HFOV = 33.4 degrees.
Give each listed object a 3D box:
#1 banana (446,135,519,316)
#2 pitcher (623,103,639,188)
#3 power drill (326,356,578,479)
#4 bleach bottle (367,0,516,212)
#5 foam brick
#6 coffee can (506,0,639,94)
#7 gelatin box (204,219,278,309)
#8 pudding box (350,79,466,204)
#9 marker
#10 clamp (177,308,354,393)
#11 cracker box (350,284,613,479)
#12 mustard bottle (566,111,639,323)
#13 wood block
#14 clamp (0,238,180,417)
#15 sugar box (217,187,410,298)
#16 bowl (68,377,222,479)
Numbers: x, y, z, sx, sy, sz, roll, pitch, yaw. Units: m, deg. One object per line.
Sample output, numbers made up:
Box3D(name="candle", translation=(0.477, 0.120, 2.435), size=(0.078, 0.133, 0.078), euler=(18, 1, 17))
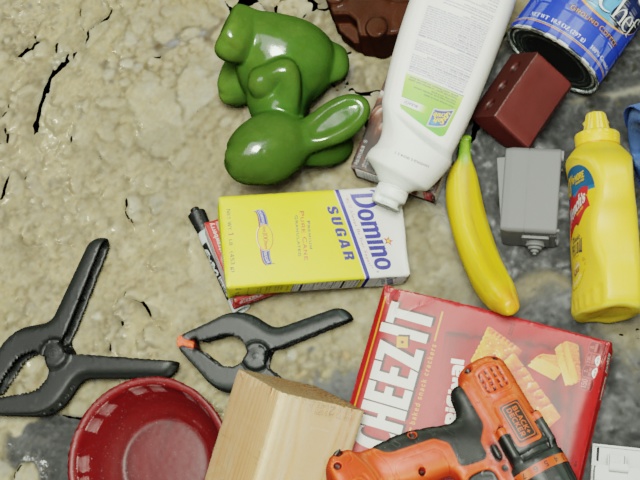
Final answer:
Box3D(name="banana", translation=(0.146, -0.002, 0.994), size=(0.037, 0.069, 0.198), euler=(-12, 57, 0))
Box3D(name="pitcher", translation=(0.406, -0.093, 0.937), size=(0.243, 0.145, 0.149), euler=(-22, 75, 3))
Box3D(name="power drill", translation=(0.112, 0.204, 0.865), size=(0.187, 0.057, 0.184), euler=(-21, 63, -14))
Box3D(name="bleach bottle", translation=(0.101, -0.150, 1.006), size=(0.102, 0.068, 0.251), euler=(22, 87, 6))
Box3D(name="foam brick", translation=(0.192, -0.133, 1.025), size=(0.051, 0.053, 0.078), euler=(36, 84, -20))
Box3D(name="coffee can", translation=(0.260, -0.226, 1.017), size=(0.103, 0.102, 0.140), euler=(35, 86, 17))
Box3D(name="gelatin box", translation=(-0.066, 0.015, 1.054), size=(0.073, 0.030, 0.089), euler=(-18, 71, -12))
Box3D(name="pudding box", translation=(0.093, -0.103, 1.055), size=(0.090, 0.039, 0.113), euler=(19, 81, 15))
Box3D(name="marker", translation=(-0.103, 0.019, 1.077), size=(0.020, 0.020, 0.121), euler=(-28, 72, 4))
Box3D(name="clamp", translation=(-0.055, 0.124, 1.032), size=(0.171, 0.039, 0.120), euler=(0, 73, 11))
Box3D(name="cracker box", translation=(0.140, 0.146, 0.967), size=(0.214, 0.072, 0.164), euler=(14, 79, 16))
Box3D(name="mustard bottle", translation=(0.256, -0.025, 0.970), size=(0.058, 0.096, 0.191), euler=(1, 76, 0))
Box3D(name="wood block", translation=(-0.047, 0.230, 0.943), size=(0.091, 0.090, 0.206), euler=(16, 89, 59))
Box3D(name="clamp", translation=(-0.262, 0.105, 1.080), size=(0.210, 0.036, 0.164), euler=(-28, 72, 5))
Box3D(name="sugar box", translation=(-0.007, 0.001, 1.022), size=(0.176, 0.048, 0.093), euler=(-5, 75, -6))
Box3D(name="bowl", translation=(-0.156, 0.214, 1.021), size=(0.162, 0.055, 0.162), euler=(-3, 76, 11))
